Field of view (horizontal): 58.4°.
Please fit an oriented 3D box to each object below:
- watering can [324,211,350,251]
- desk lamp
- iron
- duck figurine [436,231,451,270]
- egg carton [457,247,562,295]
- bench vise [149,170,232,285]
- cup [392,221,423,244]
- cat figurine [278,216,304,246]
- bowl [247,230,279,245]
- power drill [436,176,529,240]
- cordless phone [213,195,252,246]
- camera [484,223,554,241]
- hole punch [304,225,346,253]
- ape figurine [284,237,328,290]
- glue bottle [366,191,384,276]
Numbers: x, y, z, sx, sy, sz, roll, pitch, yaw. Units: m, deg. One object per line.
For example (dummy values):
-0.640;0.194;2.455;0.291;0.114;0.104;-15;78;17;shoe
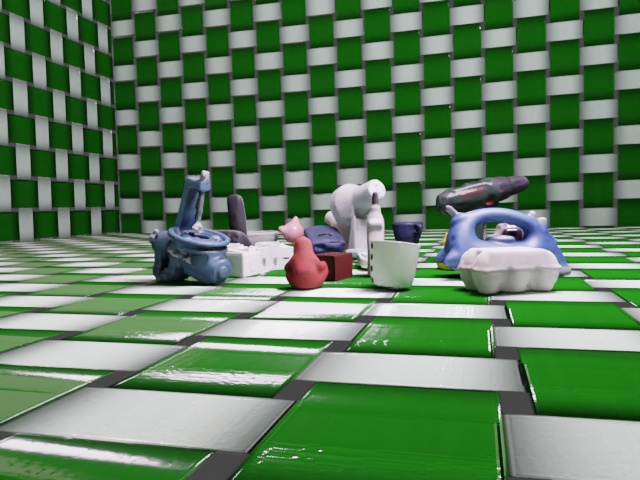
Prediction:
0.092;-0.054;1.720;0.172;0.194;0.101;-1;4;13;watering can
0.120;-0.057;1.580;0.118;0.213;0.202;-3;4;-29;desk lamp
0.359;0.001;1.112;0.258;0.141;0.118;-2;3;-2;iron
0.297;0.021;1.271;0.077;0.086;0.105;-1;3;7;duck figurine
0.307;0.048;0.938;0.150;0.069;0.107;-2;3;-12;egg carton
-0.270;-0.024;1.127;0.207;0.220;0.122;0;4;18;bench vise
0.265;-0.007;1.680;0.092;0.095;0.117;-3;4;-26;cup
-0.058;-0.012;1.713;0.127;0.118;0.067;-1;3;0;cat figurine
-0.206;0.011;1.748;0.167;0.075;0.167;-1;3;0;bowl
0.398;-0.050;1.397;0.229;0.208;0.075;-2;4;-5;power drill
-0.271;-0.037;1.657;0.147;0.185;0.094;0;4;21;cordless phone
0.422;0.012;1.247;0.143;0.101;0.137;-1;3;4;camera
0.015;0.006;1.607;0.109;0.091;0.101;-3;4;-18;hole punch
-0.027;0.040;1.021;0.077;0.092;0.076;-1;4;15;ape figurine
0.114;-0.013;1.174;0.037;0.173;0.078;-1;4;3;glue bottle
